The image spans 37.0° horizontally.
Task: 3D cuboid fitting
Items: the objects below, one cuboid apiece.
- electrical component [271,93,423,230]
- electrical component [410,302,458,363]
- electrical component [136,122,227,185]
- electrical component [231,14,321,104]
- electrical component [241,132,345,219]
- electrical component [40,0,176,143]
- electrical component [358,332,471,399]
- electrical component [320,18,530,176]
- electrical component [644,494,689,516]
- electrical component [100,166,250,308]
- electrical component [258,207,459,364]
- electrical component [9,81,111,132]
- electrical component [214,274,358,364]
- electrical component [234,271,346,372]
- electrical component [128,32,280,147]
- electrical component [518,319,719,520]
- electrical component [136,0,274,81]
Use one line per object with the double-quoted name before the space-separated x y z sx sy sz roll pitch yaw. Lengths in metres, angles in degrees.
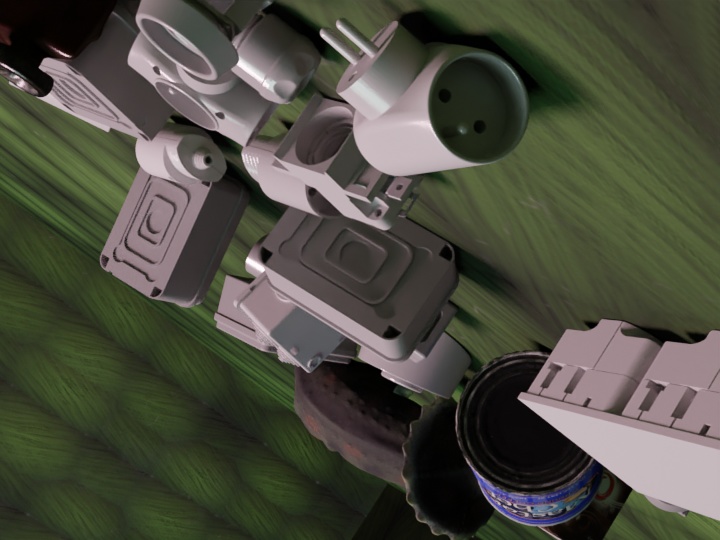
"electrical component" -0.004 -0.055 0.573 0.081 0.042 0.064 24 165 46
"electrical component" 0.031 0.036 0.836 0.066 0.047 0.076 34 168 1
"electrical component" -0.131 -0.086 0.802 0.043 0.043 0.081 42 166 -34
"electrical component" -0.051 -0.108 0.510 0.061 0.035 0.035 37 169 -1
"electrical component" -0.038 -0.060 0.648 0.081 0.043 0.043 22 163 49
"electrical component" -0.161 -0.132 0.661 0.113 0.057 0.078 23 164 44
"electrical component" 0.049 0.072 0.954 0.099 0.064 0.099 24 178 1
"electrical component" 0.018 -0.073 0.433 0.079 0.044 0.077 38 168 -18
"electrical component" 0.222 0.147 0.762 0.066 0.048 0.055 31 175 17
"electrical component" -0.150 -0.034 0.880 0.078 0.113 0.057 28 -175 29
"electrical component" 0.000 0.000 0.700 0.113 0.078 0.057 31 165 17
"electrical component" -0.211 -0.141 0.796 0.077 0.043 0.079 26 -171 -14
"electrical component" -0.069 0.047 1.055 0.109 0.056 0.109 12 -176 -35
"electrical component" -0.041 0.028 0.883 0.048 0.100 0.099 42 175 35
"electrical component" -0.078 -0.108 0.561 0.077 0.044 0.079 35 168 -3
"electrical component" 0.182 0.084 0.573 0.105 0.060 0.186 38 168 -17
"electrical component" -0.062 -0.115 0.457 0.048 0.055 0.066 38 168 -19
